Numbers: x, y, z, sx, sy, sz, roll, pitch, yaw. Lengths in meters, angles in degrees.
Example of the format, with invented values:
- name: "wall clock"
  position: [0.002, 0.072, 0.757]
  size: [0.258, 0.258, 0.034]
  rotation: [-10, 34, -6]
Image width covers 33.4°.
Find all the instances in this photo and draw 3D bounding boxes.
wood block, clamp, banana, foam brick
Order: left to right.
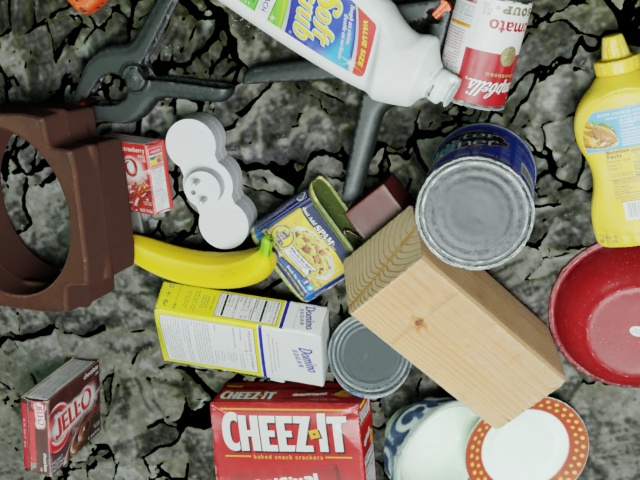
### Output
- name: "clamp"
  position: [-0.169, -0.158, 1.060]
  size: [0.172, 0.039, 0.120]
  rotation: [-32, 93, 25]
- name: "banana"
  position: [-0.116, 0.019, 1.070]
  size: [0.198, 0.037, 0.069]
  rotation: [-1, 124, 30]
- name: "clamp"
  position: [0.036, -0.161, 1.015]
  size: [0.164, 0.036, 0.210]
  rotation: [43, 109, 1]
- name: "foam brick"
  position: [0.070, -0.017, 1.048]
  size: [0.053, 0.051, 0.078]
  rotation: [-36, 97, 21]
- name: "wood block"
  position: [0.128, 0.076, 1.011]
  size: [0.091, 0.090, 0.206]
  rotation: [-40, 116, 21]

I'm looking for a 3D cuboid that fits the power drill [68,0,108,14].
- name: "power drill"
  position: [-0.219, -0.336, 1.003]
  size: [0.188, 0.057, 0.184]
  rotation: [-35, 101, 23]

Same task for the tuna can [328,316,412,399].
- name: "tuna can"
  position: [0.051, 0.118, 1.084]
  size: [0.086, 0.034, 0.086]
  rotation: [-1, 75, 3]

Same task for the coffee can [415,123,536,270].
- name: "coffee can"
  position: [0.145, -0.043, 0.975]
  size: [0.103, 0.140, 0.103]
  rotation: [4, 109, 11]

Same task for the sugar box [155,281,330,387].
- name: "sugar box"
  position: [-0.078, 0.097, 1.104]
  size: [0.176, 0.048, 0.093]
  rotation: [7, 140, 7]

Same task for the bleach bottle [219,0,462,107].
- name: "bleach bottle"
  position: [0.019, -0.204, 0.963]
  size: [0.251, 0.068, 0.103]
  rotation: [34, 113, 12]

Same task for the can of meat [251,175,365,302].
- name: "can of meat"
  position: [-0.007, 0.001, 1.068]
  size: [0.084, 0.057, 0.102]
  rotation: [-34, 98, 22]

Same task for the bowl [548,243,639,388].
- name: "bowl"
  position: [0.302, 0.080, 1.028]
  size: [0.162, 0.055, 0.162]
  rotation: [4, 109, 10]

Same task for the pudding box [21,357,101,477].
- name: "pudding box"
  position: [-0.279, 0.189, 1.158]
  size: [0.039, 0.113, 0.090]
  rotation: [8, 109, 13]

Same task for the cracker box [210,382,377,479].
- name: "cracker box"
  position: [-0.024, 0.263, 1.143]
  size: [0.164, 0.072, 0.214]
  rotation: [-2, 103, 13]

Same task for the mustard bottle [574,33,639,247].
- name: "mustard bottle"
  position: [0.284, -0.093, 0.973]
  size: [0.096, 0.058, 0.191]
  rotation: [-10, 106, 20]

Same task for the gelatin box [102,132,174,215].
- name: "gelatin box"
  position: [-0.192, -0.068, 1.080]
  size: [0.089, 0.030, 0.073]
  rotation: [11, 114, 38]

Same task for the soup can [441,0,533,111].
- name: "soup can"
  position: [0.148, -0.176, 0.969]
  size: [0.068, 0.068, 0.102]
  rotation: [15, 111, 7]

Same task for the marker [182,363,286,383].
- name: "marker"
  position: [-0.095, 0.134, 1.150]
  size: [0.121, 0.020, 0.020]
  rotation: [9, 110, 9]
